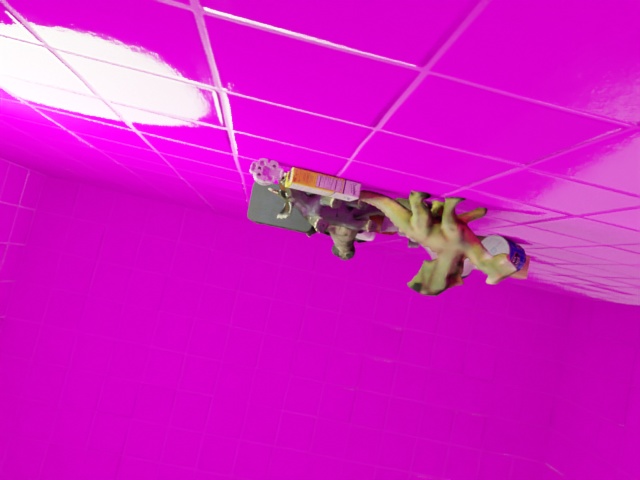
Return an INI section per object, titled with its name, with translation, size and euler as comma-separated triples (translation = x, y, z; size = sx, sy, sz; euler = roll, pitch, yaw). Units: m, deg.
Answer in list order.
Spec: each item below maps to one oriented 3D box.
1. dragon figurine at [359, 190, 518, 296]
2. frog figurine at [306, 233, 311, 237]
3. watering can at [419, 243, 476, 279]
[dragon figurine]
translation = 0.264, 0.013, 1.240
size = 0.411, 0.243, 0.122
euler = 8, 178, 26
[frog figurine]
translation = 0.005, -0.091, 1.804
size = 0.160, 0.122, 0.138
euler = -23, -168, -16
[watering can]
translation = 0.464, 0.046, 1.936
size = 0.348, 0.106, 0.219
euler = 16, 151, 14
